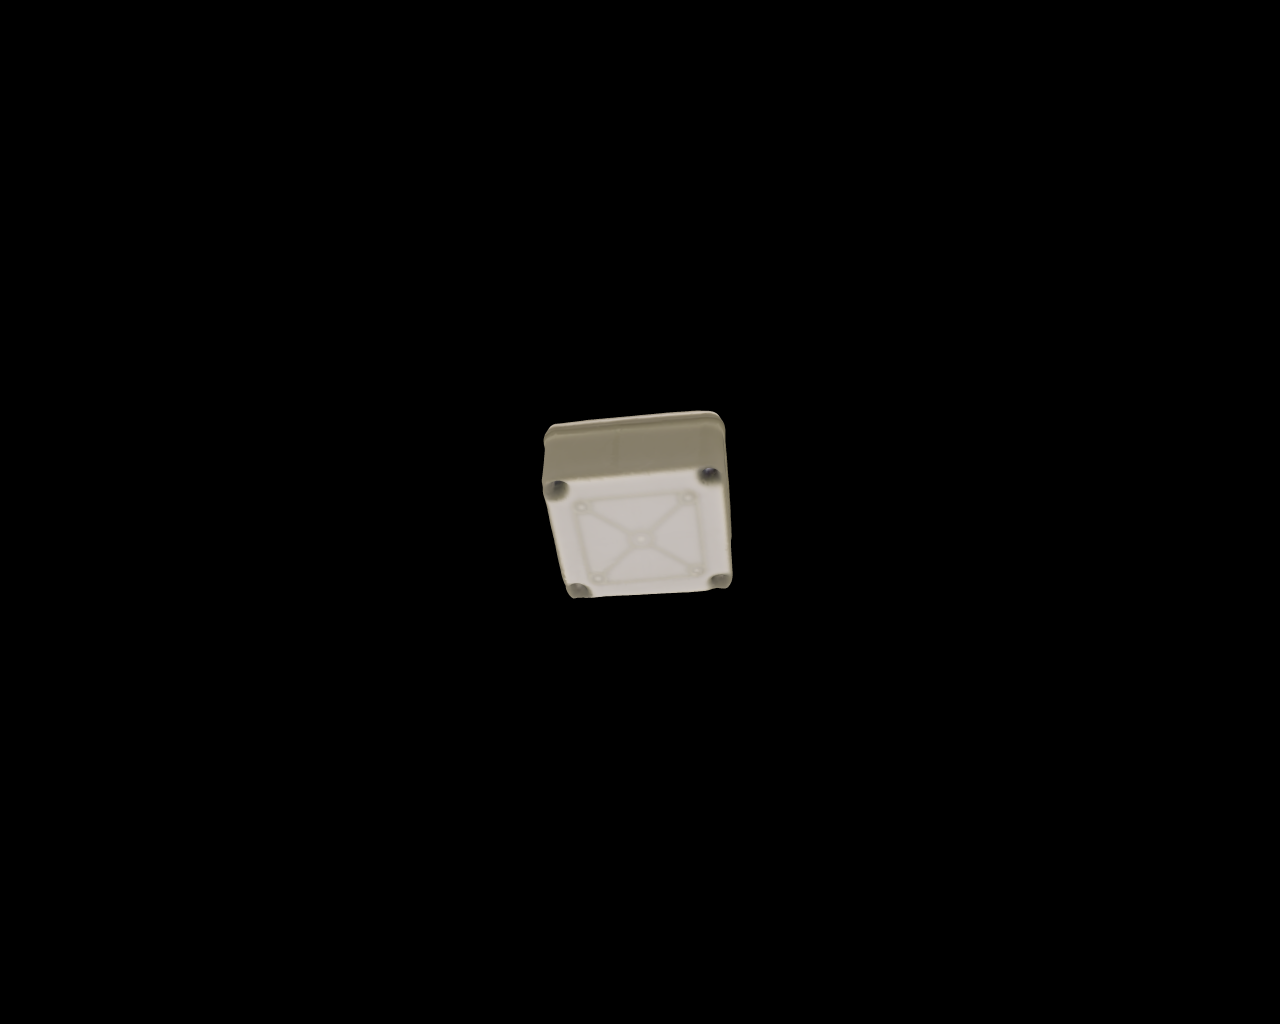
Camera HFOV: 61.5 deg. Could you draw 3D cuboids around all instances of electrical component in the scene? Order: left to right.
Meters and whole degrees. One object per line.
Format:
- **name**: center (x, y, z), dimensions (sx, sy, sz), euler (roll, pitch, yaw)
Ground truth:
- **electrical component**: center (0.001, -0.003, 0.650), dimensions (0.109, 0.108, 0.056), euler (-4, 44, 4)
